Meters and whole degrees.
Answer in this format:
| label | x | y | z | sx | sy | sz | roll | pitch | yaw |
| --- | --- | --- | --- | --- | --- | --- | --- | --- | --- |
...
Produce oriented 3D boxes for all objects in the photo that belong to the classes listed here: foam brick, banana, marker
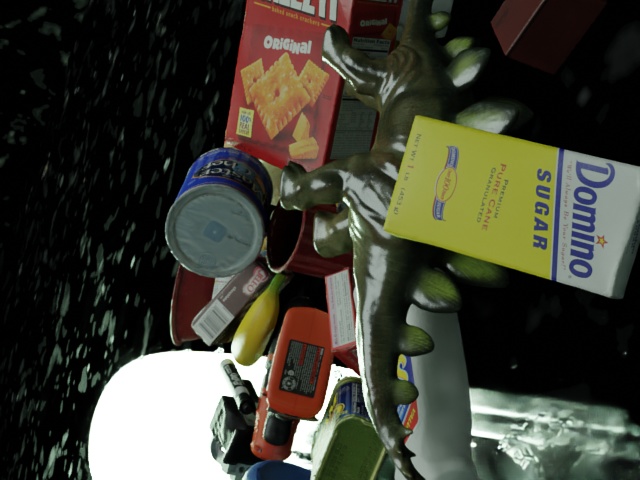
| label | x | y | z | sx | sy | sz | roll | pitch | yaw |
| --- | --- | --- | --- | --- | --- | --- | --- | --- | --- |
| foam brick | 0.185 | -0.185 | 0.868 | 0.078 | 0.051 | 0.053 | -57 | 29 | 36 |
| banana | -0.073 | 0.110 | 1.226 | 0.069 | 0.037 | 0.198 | -47 | -8 | -31 |
| marker | -0.094 | 0.165 | 1.202 | 0.121 | 0.020 | 0.020 | -133 | 60 | -67 |

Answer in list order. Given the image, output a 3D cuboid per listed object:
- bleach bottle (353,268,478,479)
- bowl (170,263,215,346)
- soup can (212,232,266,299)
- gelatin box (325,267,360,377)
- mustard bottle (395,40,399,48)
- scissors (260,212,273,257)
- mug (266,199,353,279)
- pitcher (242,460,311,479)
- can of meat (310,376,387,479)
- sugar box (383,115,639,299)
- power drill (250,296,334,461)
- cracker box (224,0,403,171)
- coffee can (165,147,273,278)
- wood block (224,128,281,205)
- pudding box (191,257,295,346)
| label | x | y | z | sx | sy | sz | roll | pitch | yaw |
| --- | --- | --- | --- | --- | --- | --- | --- | --- | --- |
| bleach bottle | 0.089 | 0.125 | 0.899 | 0.103 | 0.068 | 0.251 | -55 | 34 | 42 |
| bowl | -0.147 | 0.064 | 1.398 | 0.162 | 0.055 | 0.162 | 12 | -91 | -84 |
| soup can | -0.095 | 0.040 | 1.330 | 0.069 | 0.068 | 0.102 | -8 | 71 | 64 |
| gelatin box | 0.036 | 0.082 | 1.017 | 0.030 | 0.073 | 0.089 | -21 | 50 | 19 |
| mustard bottle | 0.055 | -0.218 | 1.151 | 0.096 | 0.058 | 0.191 | 13 | 90 | 45 |
| scissors | -0.017 | -0.021 | 1.230 | 0.096 | 0.016 | 0.202 | -59 | 22 | -14 |
| mug | -0.008 | 0.001 | 1.145 | 0.117 | 0.081 | 0.093 | -33 | 48 | 56 |
| pitcher | -0.064 | 0.347 | 1.035 | 0.149 | 0.144 | 0.243 | 32 | 108 | 26 |
| can of meat | 0.027 | 0.188 | 0.968 | 0.084 | 0.057 | 0.102 | -82 | 11 | -74 |
| sugar box | 0.141 | -0.025 | 0.767 | 0.176 | 0.048 | 0.093 | 16 | 93 | 29 |
| power drill | -0.025 | 0.128 | 1.095 | 0.188 | 0.057 | 0.184 | 112 | 169 | -70 |
| cracker box | -0.011 | -0.175 | 1.058 | 0.164 | 0.071 | 0.214 | 29 | 116 | 44 |
| coffee can | -0.106 | -0.033 | 1.158 | 0.140 | 0.102 | 0.103 | -85 | 18 | -69 |
| wood block | -0.036 | -0.117 | 1.260 | 0.206 | 0.090 | 0.091 | -26 | 55 | 59 |
| pudding box | -0.088 | 0.070 | 1.240 | 0.113 | 0.090 | 0.039 | -46 | 76 | 11 |
